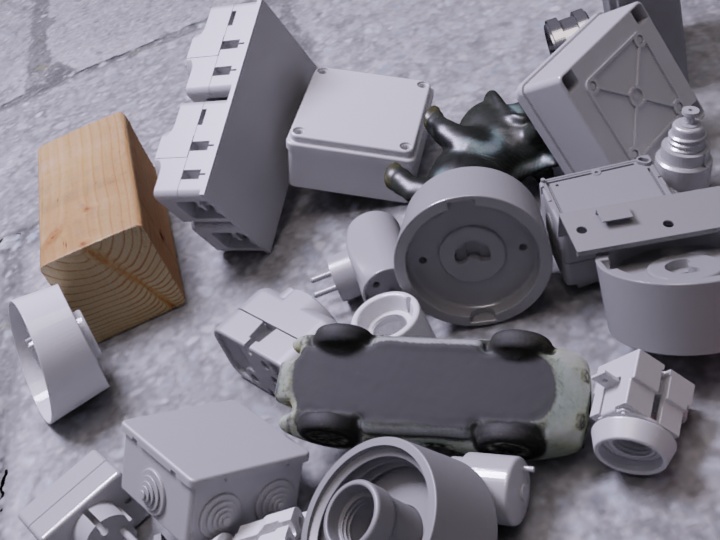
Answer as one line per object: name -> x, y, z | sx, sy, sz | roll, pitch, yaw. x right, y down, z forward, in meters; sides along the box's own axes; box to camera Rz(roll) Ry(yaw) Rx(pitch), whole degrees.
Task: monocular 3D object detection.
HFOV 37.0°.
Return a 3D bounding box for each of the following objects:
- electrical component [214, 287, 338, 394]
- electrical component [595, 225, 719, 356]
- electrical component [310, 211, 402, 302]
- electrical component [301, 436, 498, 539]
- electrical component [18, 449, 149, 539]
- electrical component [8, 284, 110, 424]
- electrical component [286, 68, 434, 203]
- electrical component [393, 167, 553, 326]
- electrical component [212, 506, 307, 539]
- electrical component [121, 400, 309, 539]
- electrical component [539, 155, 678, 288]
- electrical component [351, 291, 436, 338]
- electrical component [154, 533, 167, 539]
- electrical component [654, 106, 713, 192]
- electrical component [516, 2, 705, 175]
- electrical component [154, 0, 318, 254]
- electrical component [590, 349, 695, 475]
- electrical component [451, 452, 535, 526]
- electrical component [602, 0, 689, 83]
electrical component -> -0.051, 0.054, 0.773 | 0.059, 0.053, 0.095 | -43, 41, -23
electrical component -> 0.204, 0.017, 0.670 | 0.108, 0.060, 0.108 | -8, 19, 3
electrical component -> 0.000, 0.000, 0.820 | 0.079, 0.043, 0.077 | -21, 37, 4
electrical component -> 0.014, 0.144, 0.592 | 0.108, 0.060, 0.108 | -28, 45, 32
electrical component -> -0.172, 0.169, 0.706 | 0.066, 0.047, 0.077 | -41, 40, -22
electrical component -> -0.237, 0.063, 0.830 | 0.064, 0.099, 0.099 | -27, 37, -14
electrical component -> 0.001, -0.117, 0.924 | 0.109, 0.056, 0.108 | 9, 45, 7
electrical component -> 0.079, -0.021, 0.755 | 0.108, 0.108, 0.060 | -13, 33, 14
electrical component -> -0.056, 0.176, 0.625 | 0.057, 0.058, 0.078 | -19, 15, 12
electrical component -> -0.094, 0.127, 0.684 | 0.100, 0.048, 0.100 | -6, 22, -40
electrical component -> 0.181, -0.033, 0.754 | 0.096, 0.061, 0.061 | -13, 40, 1
electrical component -> 0.024, 0.048, 0.746 | 0.055, 0.047, 0.055 | -15, 38, 12
electrical component -> -0.122, 0.205, 0.641 | 0.064, 0.042, 0.081 | -22, 37, 5
electrical component -> 0.232, -0.080, 0.769 | 0.040, 0.078, 0.040 | -3, 37, 2
electrical component -> 0.189, -0.125, 0.810 | 0.109, 0.108, 0.056 | -44, 18, -24
electrical component -> -0.105, -0.121, 0.918 | 0.060, 0.105, 0.186 | 1, 65, 28
electrical component -> 0.162, 0.085, 0.625 | 0.048, 0.066, 0.055 | -37, 26, 53
electrical component -> 0.064, 0.128, 0.635 | 0.078, 0.040, 0.040 | 0, 43, 28
electrical component -> 0.236, -0.217, 0.902 | 0.056, 0.108, 0.108 | -11, 39, 13
